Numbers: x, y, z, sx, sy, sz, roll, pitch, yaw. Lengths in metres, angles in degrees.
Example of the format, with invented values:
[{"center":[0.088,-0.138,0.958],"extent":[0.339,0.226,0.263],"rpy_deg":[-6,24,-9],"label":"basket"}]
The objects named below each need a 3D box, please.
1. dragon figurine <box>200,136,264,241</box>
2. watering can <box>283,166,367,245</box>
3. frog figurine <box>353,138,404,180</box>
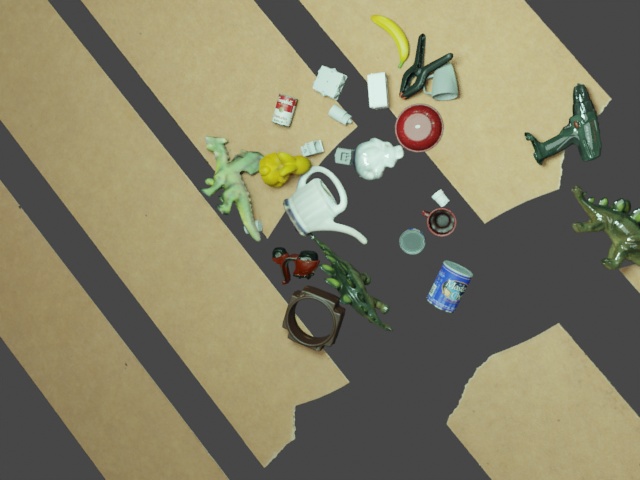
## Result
[{"center":[-0.285,-0.215,1.864],"extent":[0.412,0.122,0.241],"rpy_deg":[45,98,7],"label":"dragon figurine"},{"center":[0.005,-0.089,1.772],"extent":[0.222,0.103,0.353],"rpy_deg":[-34,68,16],"label":"watering can"},{"center":[0.194,-0.268,1.707],"extent":[0.159,0.122,0.139],"rpy_deg":[-1,78,28],"label":"frog figurine"}]
